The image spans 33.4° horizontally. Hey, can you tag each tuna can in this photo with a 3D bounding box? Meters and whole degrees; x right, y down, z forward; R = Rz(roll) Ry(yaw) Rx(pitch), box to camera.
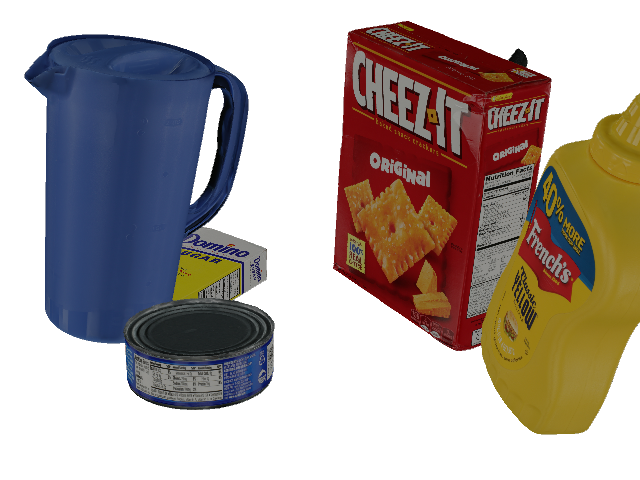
[{"bbox_3d":[-0.069,0.064,0.613,0.086,0.034,0.086,0,18,0],"label":"tuna can"}]

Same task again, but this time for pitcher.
[{"bbox_3d":[-0.158,-0.043,0.892,0.149,0.243,0.145,14,23,9],"label":"pitcher"}]

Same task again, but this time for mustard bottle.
[{"bbox_3d":[0.137,0.007,0.550,0.058,0.192,0.096,2,42,-13],"label":"mustard bottle"}]

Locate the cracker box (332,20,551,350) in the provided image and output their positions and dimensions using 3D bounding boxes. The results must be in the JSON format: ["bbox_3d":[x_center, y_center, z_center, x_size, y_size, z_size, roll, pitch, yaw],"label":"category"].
[{"bbox_3d":[0.085,-0.044,0.833,0.072,0.214,0.164,-16,33,-32],"label":"cracker box"}]

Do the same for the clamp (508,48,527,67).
[{"bbox_3d":[0.143,-0.138,1.045,0.120,0.171,0.039,5,-45,5],"label":"clamp"}]

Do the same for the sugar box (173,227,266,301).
[{"bbox_3d":[-0.143,0.043,1.090,0.093,0.048,0.175,19,34,29],"label":"sugar box"}]
